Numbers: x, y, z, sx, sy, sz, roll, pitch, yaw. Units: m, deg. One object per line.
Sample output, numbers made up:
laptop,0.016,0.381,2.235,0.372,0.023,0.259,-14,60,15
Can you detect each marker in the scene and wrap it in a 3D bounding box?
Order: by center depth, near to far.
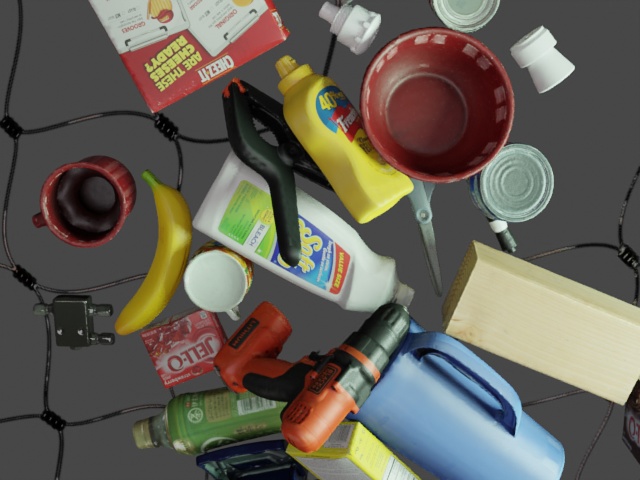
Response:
marker,0.182,-0.039,1.161,0.020,0.020,0.121,-27,101,11

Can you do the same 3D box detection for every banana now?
banana,-0.182,0.023,1.200,0.070,0.037,0.198,19,105,20

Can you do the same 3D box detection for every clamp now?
clamp,-0.039,-0.077,1.118,0.210,0.164,0.036,48,135,0

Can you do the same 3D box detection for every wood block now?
wood block,0.245,0.088,1.153,0.206,0.090,0.091,22,105,-1

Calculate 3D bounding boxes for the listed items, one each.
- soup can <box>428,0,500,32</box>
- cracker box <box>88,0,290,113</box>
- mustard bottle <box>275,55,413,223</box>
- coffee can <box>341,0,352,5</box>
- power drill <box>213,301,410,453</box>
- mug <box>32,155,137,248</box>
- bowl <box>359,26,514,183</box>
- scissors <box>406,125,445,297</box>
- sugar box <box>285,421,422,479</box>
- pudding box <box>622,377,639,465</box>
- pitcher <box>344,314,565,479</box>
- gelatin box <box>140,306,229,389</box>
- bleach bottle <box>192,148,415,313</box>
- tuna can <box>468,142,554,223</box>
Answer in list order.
soup can,0.143,-0.245,1.068,0.068,0.102,0.068,1,105,4
cracker box,-0.152,-0.266,1.103,0.164,0.072,0.213,-27,102,12
mustard bottle,0.015,-0.112,1.112,0.058,0.096,0.191,-39,85,34
coffee can,0.029,-0.320,1.057,0.103,0.102,0.140,-32,100,11
power drill,-0.013,0.123,1.132,0.184,0.188,0.057,-48,125,-21
mug,-0.258,-0.042,1.163,0.117,0.081,0.093,-24,102,10
bowl,0.116,-0.136,1.108,0.162,0.055,0.162,1,85,-6
scissors,0.127,-0.043,1.166,0.096,0.016,0.202,-26,101,11
sugar box,0.053,0.262,1.185,0.094,0.048,0.176,-7,140,42
pudding box,0.365,0.201,1.160,0.039,0.113,0.090,2,104,0
pitcher,0.151,0.196,1.165,0.242,0.149,0.145,36,94,-9
gelatin box,-0.151,0.120,1.223,0.089,0.030,0.073,-21,102,10
bleach bottle,-0.008,0.001,1.166,0.250,0.068,0.103,28,106,-5
tuna can,0.203,-0.061,1.134,0.086,0.034,0.086,-1,96,-11
